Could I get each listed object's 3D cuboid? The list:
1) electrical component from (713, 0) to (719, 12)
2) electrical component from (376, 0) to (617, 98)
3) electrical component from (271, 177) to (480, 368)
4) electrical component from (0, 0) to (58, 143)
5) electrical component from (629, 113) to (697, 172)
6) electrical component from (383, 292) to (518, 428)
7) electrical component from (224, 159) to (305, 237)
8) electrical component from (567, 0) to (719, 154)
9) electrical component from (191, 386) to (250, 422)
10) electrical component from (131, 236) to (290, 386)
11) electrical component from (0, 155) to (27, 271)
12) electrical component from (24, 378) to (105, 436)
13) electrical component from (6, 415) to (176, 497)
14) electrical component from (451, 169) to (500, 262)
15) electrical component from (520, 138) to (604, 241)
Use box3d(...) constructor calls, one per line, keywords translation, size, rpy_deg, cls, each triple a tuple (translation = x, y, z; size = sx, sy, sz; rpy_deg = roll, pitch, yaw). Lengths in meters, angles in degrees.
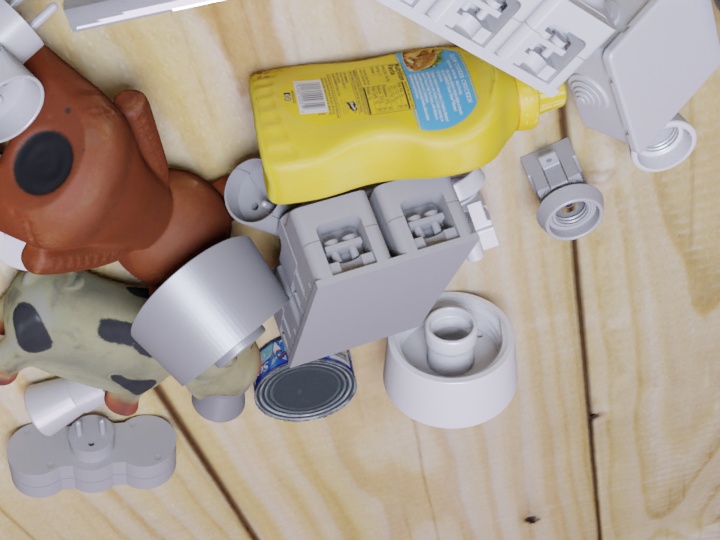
box3d(translation=(0.218, -0.193, 0.589), size=(0.060, 0.105, 0.186), rpy_deg=(-28, 137, 17), cls="electrical component")
box3d(translation=(0.062, -0.171, 0.586), size=(0.150, 0.089, 0.061), rpy_deg=(21, 129, -33), cls="electrical component")
box3d(translation=(0.000, 0.000, 0.733), size=(0.105, 0.060, 0.186), rpy_deg=(-17, 164, -15), cls="electrical component")
box3d(translation=(-0.195, -0.119, 0.566), size=(0.079, 0.077, 0.044), rpy_deg=(-45, 163, -8), cls="electrical component")
box3d(translation=(0.196, -0.100, 0.726), size=(0.045, 0.055, 0.045), rpy_deg=(-7, 139, -6), cls="electrical component")
box3d(translation=(0.071, 0.063, 0.845), size=(0.108, 0.108, 0.060), rpy_deg=(-8, 133, -5), cls="electrical component")
box3d(translation=(-0.051, -0.044, 0.720), size=(0.043, 0.043, 0.081), rpy_deg=(-29, 162, 18), cls="electrical component")
box3d(translation=(0.170, -0.136, 0.659), size=(0.099, 0.048, 0.099), rpy_deg=(-47, 138, -12), cls="electrical component")
box3d(translation=(-0.111, 0.090, 0.872), size=(0.045, 0.045, 0.055), rpy_deg=(2, 137, -17), cls="electrical component")
box3d(translation=(-0.096, 0.027, 0.697), size=(0.099, 0.099, 0.064), rpy_deg=(-38, 93, 26), cls="electrical component")
box3d(translation=(-0.242, -0.034, 0.675), size=(0.052, 0.073, 0.138), rpy_deg=(-37, 134, 26), cls="electrical component")
box3d(translation=(-0.228, 0.099, 0.857), size=(0.065, 0.044, 0.044), rpy_deg=(-25, 138, 6), cls="electrical component")
box3d(translation=(-0.224, 0.146, 0.901), size=(0.138, 0.052, 0.073), rpy_deg=(-2, 139, -11), cls="electrical component")
box3d(translation=(0.069, -0.045, 0.756), size=(0.048, 0.066, 0.055), rpy_deg=(-19, 119, 7), cls="electrical component")
box3d(translation=(0.145, -0.055, 0.765), size=(0.048, 0.055, 0.066), rpy_deg=(-23, 138, 12), cls="electrical component")
